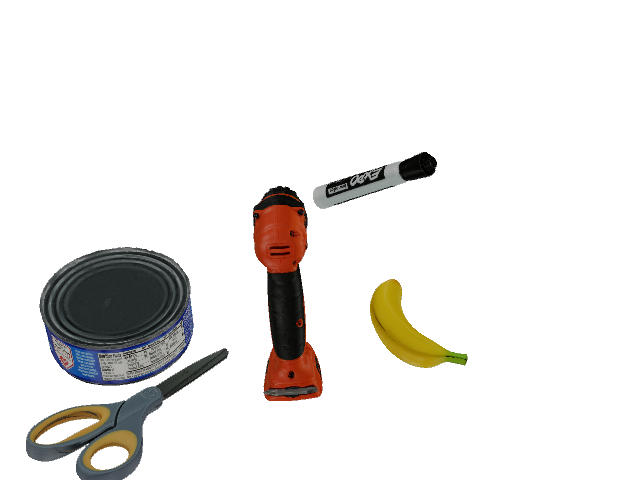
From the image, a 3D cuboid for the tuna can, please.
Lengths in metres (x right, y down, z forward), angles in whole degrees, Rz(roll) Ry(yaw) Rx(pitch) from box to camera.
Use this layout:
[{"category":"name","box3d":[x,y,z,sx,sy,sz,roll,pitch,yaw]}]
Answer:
[{"category":"tuna can","box3d":[-0.117,0.043,0.621,0.086,0.034,0.086,-1,39,1]}]

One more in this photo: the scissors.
[{"category":"scissors","box3d":[-0.132,0.139,0.847,0.201,0.016,0.096,-17,36,-35]}]

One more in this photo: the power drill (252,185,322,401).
[{"category":"power drill","box3d":[-0.035,0.048,1.042,0.057,0.188,0.184,-5,16,2]}]

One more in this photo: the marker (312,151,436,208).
[{"category":"marker","box3d":[0.042,-0.047,0.837,0.020,0.020,0.121,0,-11,-45]}]

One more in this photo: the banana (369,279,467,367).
[{"category":"banana","box3d":[0.093,0.096,1.217,0.069,0.037,0.198,6,23,-24]}]
